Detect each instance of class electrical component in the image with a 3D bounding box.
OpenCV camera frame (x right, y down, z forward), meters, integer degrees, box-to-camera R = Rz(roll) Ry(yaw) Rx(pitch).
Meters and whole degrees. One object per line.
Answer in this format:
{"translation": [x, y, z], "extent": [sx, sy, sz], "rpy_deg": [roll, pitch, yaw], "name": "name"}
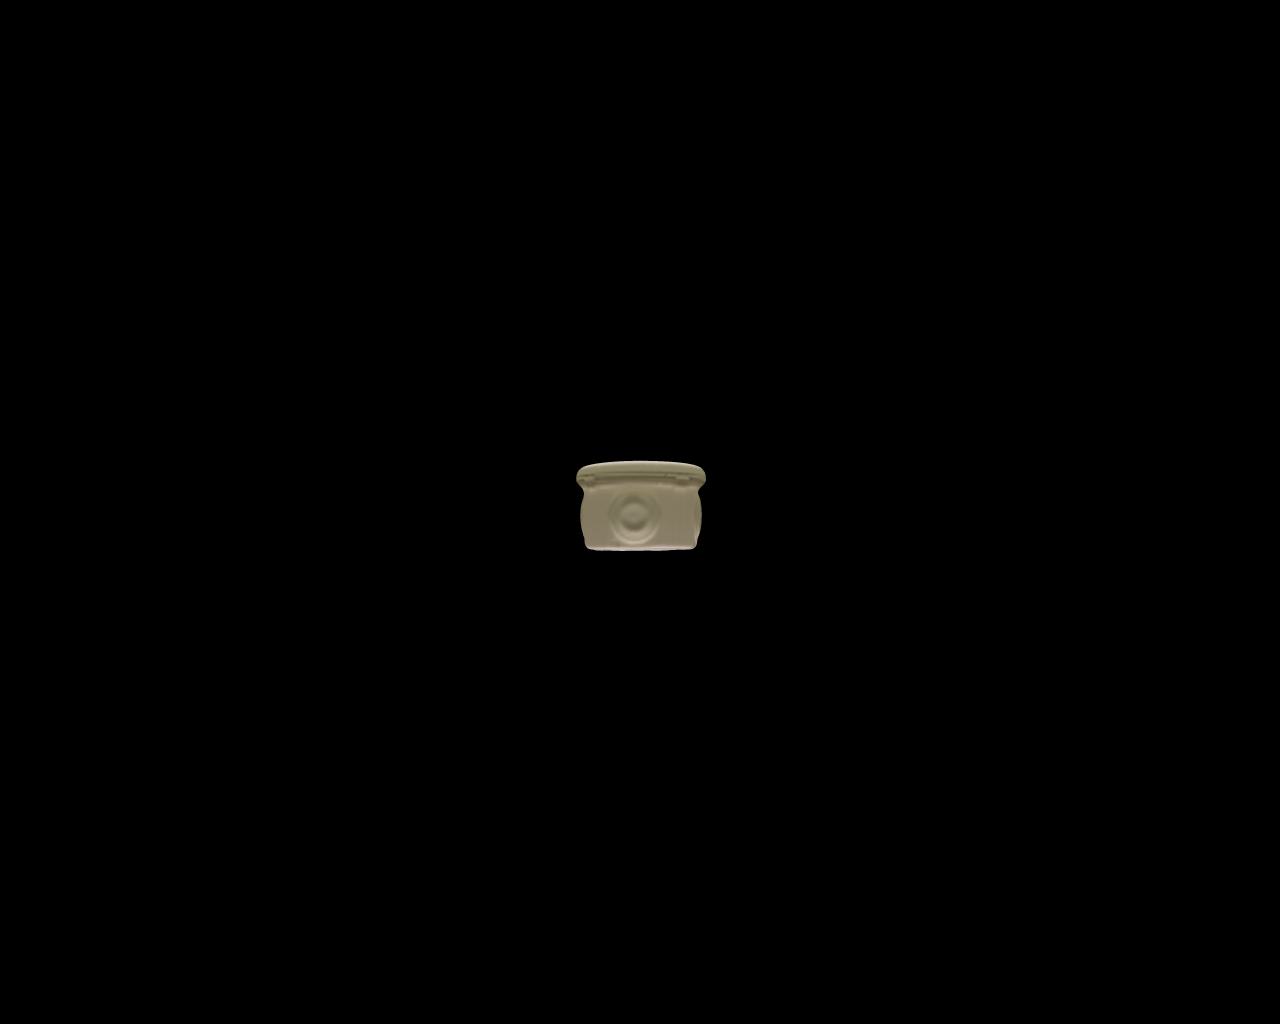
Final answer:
{"translation": [0.001, -0.003, 0.650], "extent": [0.080, 0.051, 0.080], "rpy_deg": [0, -3, 0], "name": "electrical component"}
